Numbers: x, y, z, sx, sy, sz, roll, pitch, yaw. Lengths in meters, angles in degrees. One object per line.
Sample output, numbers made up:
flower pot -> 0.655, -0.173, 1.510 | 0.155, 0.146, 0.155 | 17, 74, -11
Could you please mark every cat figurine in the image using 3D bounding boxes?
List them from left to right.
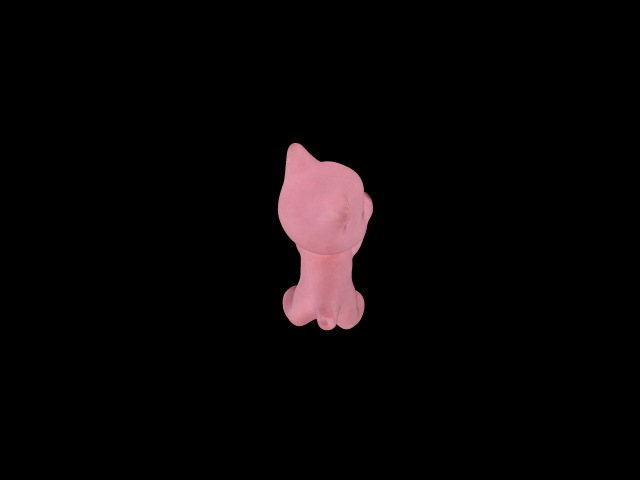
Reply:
cat figurine -> 0.004, 0.001, 0.400 | 0.067, 0.117, 0.128 | 0, 85, 0
